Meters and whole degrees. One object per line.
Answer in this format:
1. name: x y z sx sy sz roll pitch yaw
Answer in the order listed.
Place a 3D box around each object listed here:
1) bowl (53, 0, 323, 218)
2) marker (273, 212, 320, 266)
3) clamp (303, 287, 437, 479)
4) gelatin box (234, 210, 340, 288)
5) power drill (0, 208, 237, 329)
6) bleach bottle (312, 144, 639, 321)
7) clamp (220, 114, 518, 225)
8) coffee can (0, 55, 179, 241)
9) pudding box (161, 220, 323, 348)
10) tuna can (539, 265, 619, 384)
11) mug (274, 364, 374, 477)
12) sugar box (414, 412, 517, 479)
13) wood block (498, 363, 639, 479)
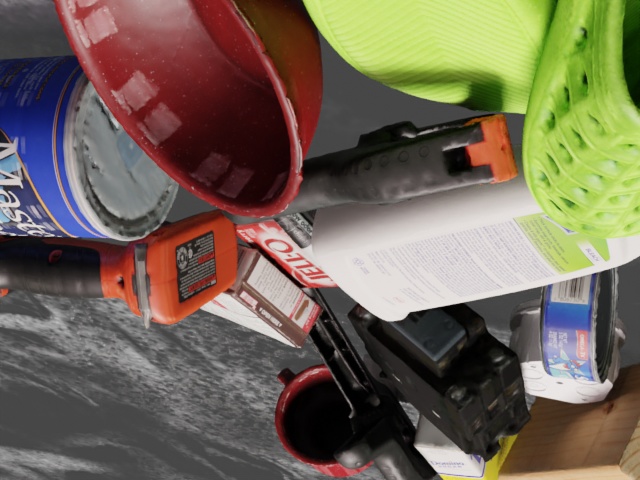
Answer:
1. bowl: -0.051 -0.090 0.484 0.162 0.055 0.162 35 150 24
2. marker: -0.034 -0.032 0.637 0.121 0.020 0.020 47 143 -20
3. clamp: 0.038 0.128 0.819 0.036 0.164 0.209 -28 143 10
4. gelatin box: -0.005 0.001 0.711 0.073 0.030 0.089 -4 148 34
5. power drill: -0.152 0.010 0.691 0.188 0.057 0.184 0 -166 20
6. bleach bottle: 0.121 -0.011 0.588 0.251 0.068 0.102 -10 145 37
7. clamp: 0.024 -0.033 0.510 0.039 0.120 0.172 68 161 -7
8. coffee can: -0.163 -0.053 0.605 0.140 0.102 0.102 2 151 25
9. pudding box: -0.066 0.030 0.763 0.114 0.039 0.090 19 164 41
10. tuna can: 0.158 0.043 0.646 0.034 0.086 0.086 4 152 23
11. mug: 0.005 0.162 0.976 0.117 0.093 0.081 38 169 25
12. sugar box: 0.131 0.161 0.888 0.048 0.093 0.176 1 152 24
13. wood block: 0.222 0.157 0.783 0.090 0.090 0.206 33 162 -3
